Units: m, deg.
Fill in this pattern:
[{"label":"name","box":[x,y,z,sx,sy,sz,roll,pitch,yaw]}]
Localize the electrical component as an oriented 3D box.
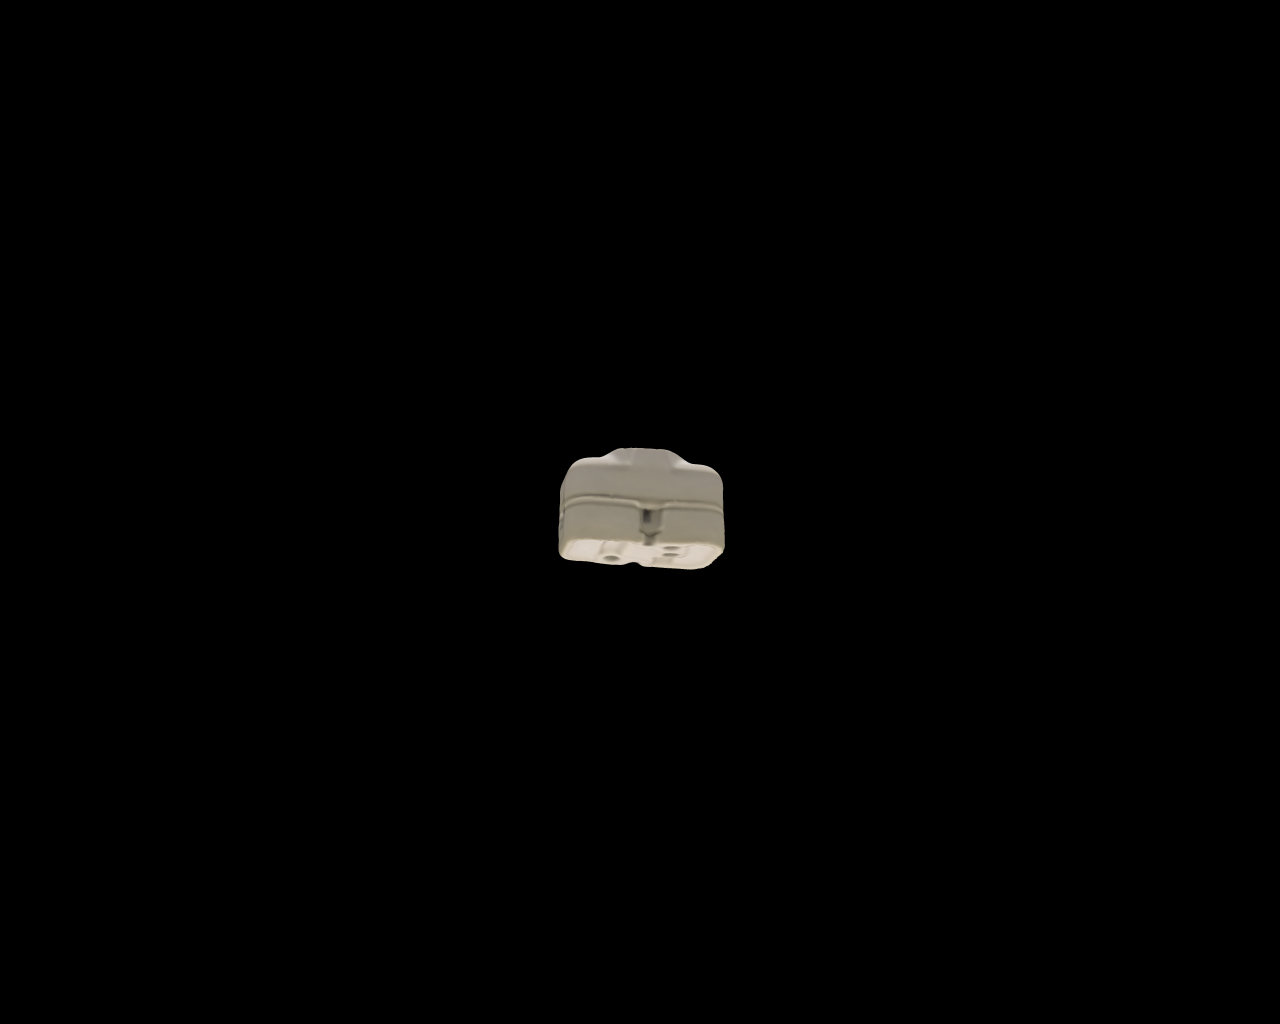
[{"label":"electrical component","box":[0.001,-0.003,0.650,0.095,0.059,0.053,4,-19,-12]}]
